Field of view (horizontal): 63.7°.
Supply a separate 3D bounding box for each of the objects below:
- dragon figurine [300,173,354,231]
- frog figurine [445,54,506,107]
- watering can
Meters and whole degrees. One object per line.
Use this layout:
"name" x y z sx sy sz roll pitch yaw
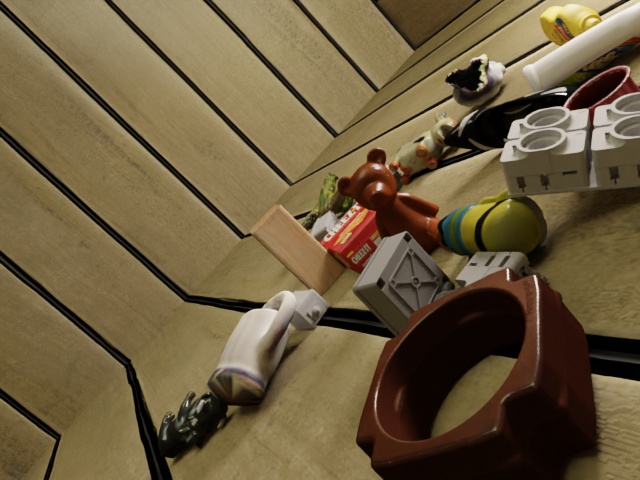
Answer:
"dragon figurine" 0.005 -0.075 1.498 0.243 0.122 0.411 -51 2 1
"frog figurine" 0.417 -0.401 1.331 0.160 0.124 0.135 0 -41 -53
"watering can" -0.143 0.225 1.027 0.341 0.103 0.229 -44 17 51
